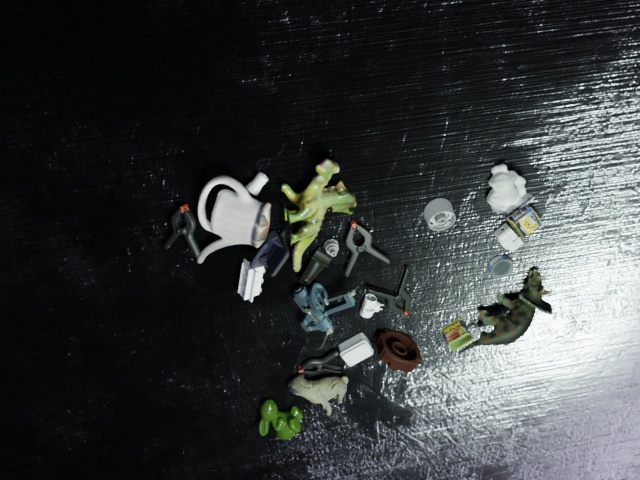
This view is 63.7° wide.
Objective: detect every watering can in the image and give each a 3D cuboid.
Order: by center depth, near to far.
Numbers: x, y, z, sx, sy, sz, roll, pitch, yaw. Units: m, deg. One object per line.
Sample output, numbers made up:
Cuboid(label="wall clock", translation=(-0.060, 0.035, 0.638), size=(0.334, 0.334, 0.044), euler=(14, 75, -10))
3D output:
Cuboid(label="watering can", translation=(-0.269, -0.037, 1.570), size=(0.224, 0.106, 0.340), euler=(19, 125, 3))

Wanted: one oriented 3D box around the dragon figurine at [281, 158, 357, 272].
Cuboid(label="dragon figurine", translation=(0.005, -0.081, 1.613), size=(0.243, 0.125, 0.400), euler=(-15, 131, -11))

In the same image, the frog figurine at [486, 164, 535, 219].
Cuboid(label="frog figurine", translation=(0.601, -0.166, 1.680), size=(0.136, 0.123, 0.160), euler=(-37, 84, 22))
